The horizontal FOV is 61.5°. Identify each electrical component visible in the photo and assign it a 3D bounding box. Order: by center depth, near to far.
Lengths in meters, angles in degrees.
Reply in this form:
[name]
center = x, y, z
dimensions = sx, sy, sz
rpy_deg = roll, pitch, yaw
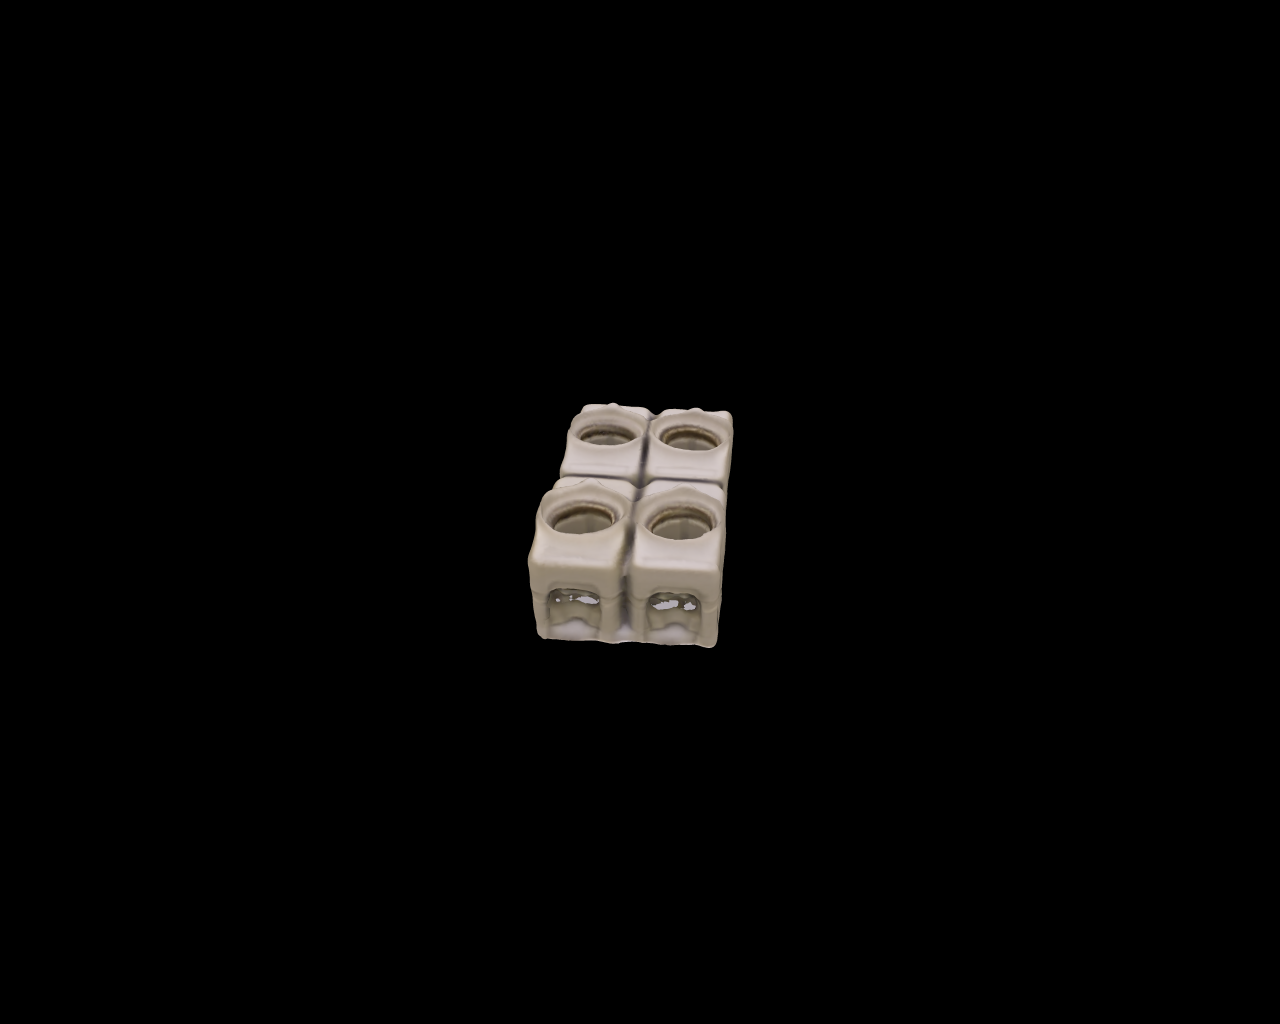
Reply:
[electrical component]
center = 0.001, -0.003, 0.650
dimensions = 0.105, 0.060, 0.186
rpy_deg = 3, 34, 5
